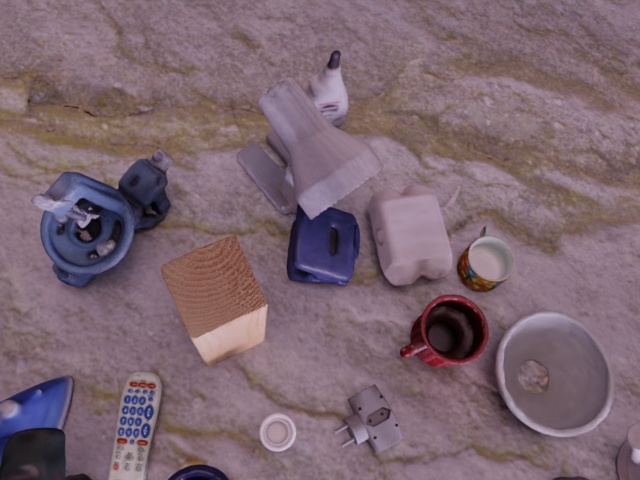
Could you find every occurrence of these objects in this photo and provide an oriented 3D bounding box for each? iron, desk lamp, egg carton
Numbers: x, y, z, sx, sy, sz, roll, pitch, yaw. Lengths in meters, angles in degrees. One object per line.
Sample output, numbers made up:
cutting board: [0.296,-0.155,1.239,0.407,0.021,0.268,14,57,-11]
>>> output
iron: [-0.392,0.251,0.641,0.118,0.141,0.259,35,70,6]
desk lamp: [-0.023,-0.110,0.781,0.118,0.213,0.203,-38,78,-18]
egg carton: [0.131,-0.008,0.841,0.107,0.069,0.150,-9,72,-10]

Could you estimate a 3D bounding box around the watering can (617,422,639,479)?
watering can: [0.462,0.289,0.709,0.173,0.194,0.101,10,69,-3]

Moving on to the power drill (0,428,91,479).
power drill: [-0.283,0.317,0.595,0.076,0.208,0.229,-6,71,-9]

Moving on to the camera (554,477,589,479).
camera: [0.336,0.391,0.706,0.143,0.101,0.137,42,71,9]

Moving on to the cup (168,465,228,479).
cup: [-0.130,0.318,0.675,0.117,0.095,0.092,23,69,2]

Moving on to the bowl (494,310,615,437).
bowl: [0.310,0.186,0.791,0.167,0.074,0.167,2,70,-6]

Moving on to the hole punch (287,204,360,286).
hole punch: [0.007,0.003,0.810,0.101,0.091,0.108,6,69,-5]

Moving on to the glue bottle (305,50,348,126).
glue bottle: [0.011,-0.222,0.848,0.078,0.173,0.037,-16,73,-12]

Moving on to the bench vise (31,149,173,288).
bench vise: [-0.281,-0.054,0.724,0.121,0.219,0.207,21,69,1]
